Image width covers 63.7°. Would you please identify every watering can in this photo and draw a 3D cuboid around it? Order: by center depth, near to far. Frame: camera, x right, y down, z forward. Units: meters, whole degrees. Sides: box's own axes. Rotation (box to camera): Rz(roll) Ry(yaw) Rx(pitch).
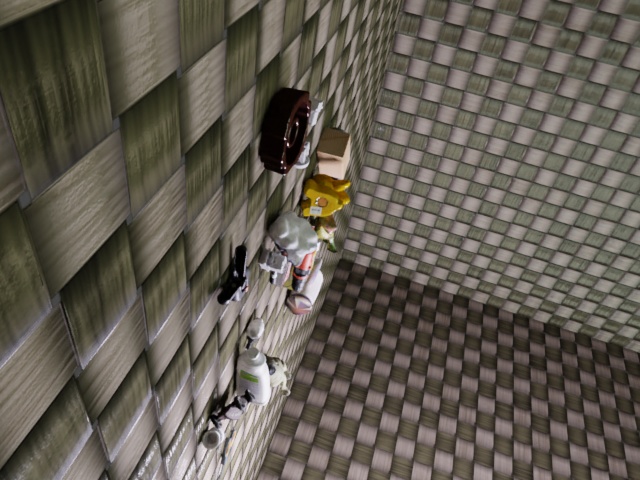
[{"bbox_3d":[-0.063,0.201,2.050,0.340,0.104,0.229,118,-3,-57],"label":"watering can"}]

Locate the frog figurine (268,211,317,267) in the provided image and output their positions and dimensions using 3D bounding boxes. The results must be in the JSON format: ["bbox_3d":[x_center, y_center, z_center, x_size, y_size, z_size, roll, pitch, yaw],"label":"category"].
[{"bbox_3d":[-0.071,-0.023,1.329,0.156,0.123,0.140,83,-9,-54],"label":"frog figurine"}]

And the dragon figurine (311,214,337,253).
[{"bbox_3d":[0.006,-0.093,1.849,0.417,0.122,0.239,-111,-155,-66],"label":"dragon figurine"}]
